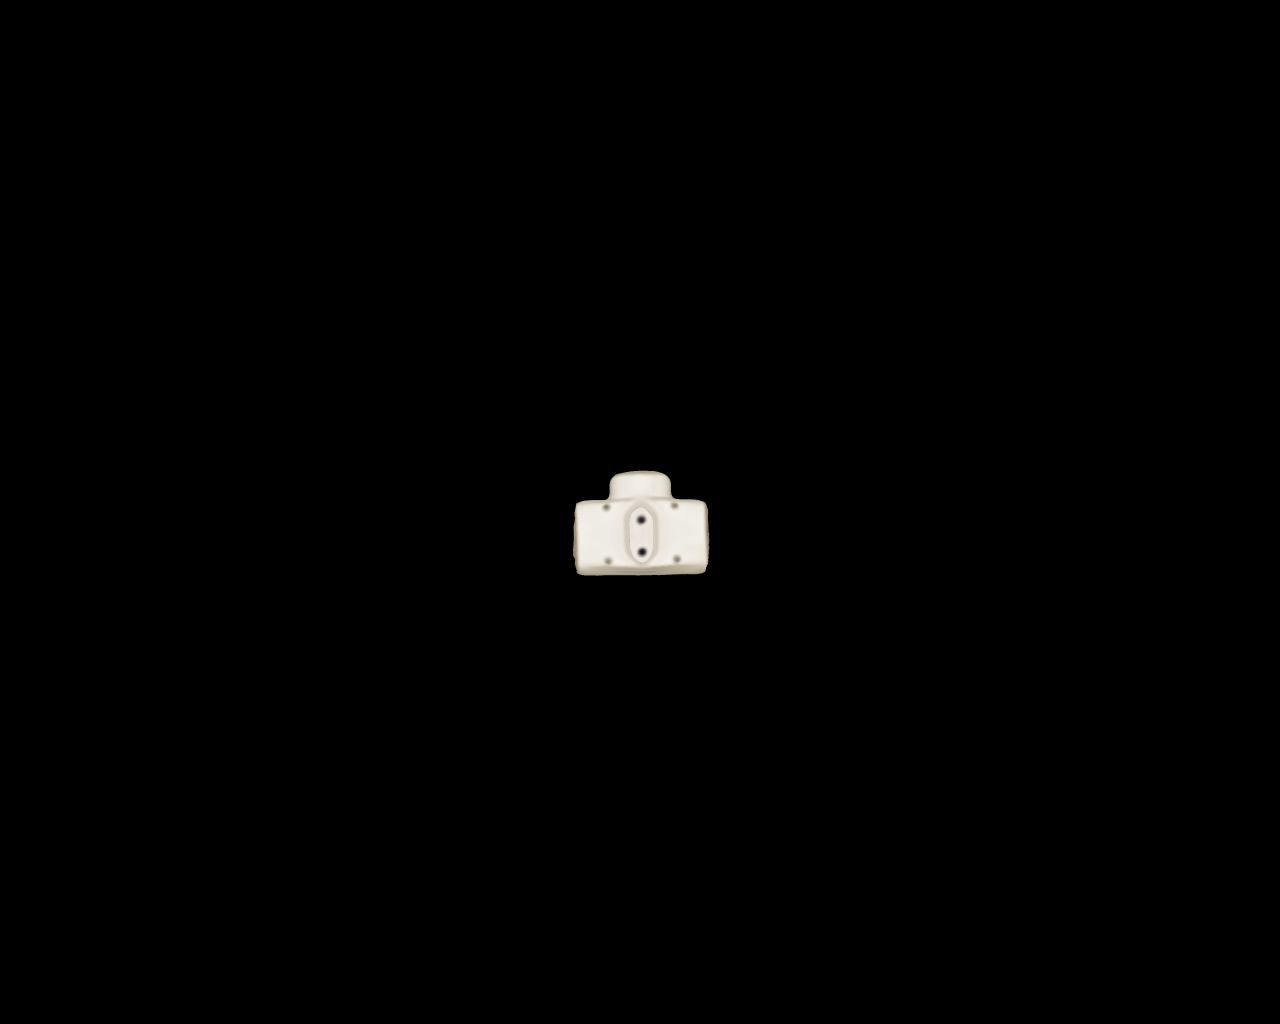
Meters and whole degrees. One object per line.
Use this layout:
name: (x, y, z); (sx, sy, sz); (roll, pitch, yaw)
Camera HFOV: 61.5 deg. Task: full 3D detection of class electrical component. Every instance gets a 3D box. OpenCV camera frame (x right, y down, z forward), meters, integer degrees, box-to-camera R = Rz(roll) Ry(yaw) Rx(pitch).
electrical component: (0.001, -0.003, 0.650); (0.077, 0.079, 0.043); (0, -9, 0)
